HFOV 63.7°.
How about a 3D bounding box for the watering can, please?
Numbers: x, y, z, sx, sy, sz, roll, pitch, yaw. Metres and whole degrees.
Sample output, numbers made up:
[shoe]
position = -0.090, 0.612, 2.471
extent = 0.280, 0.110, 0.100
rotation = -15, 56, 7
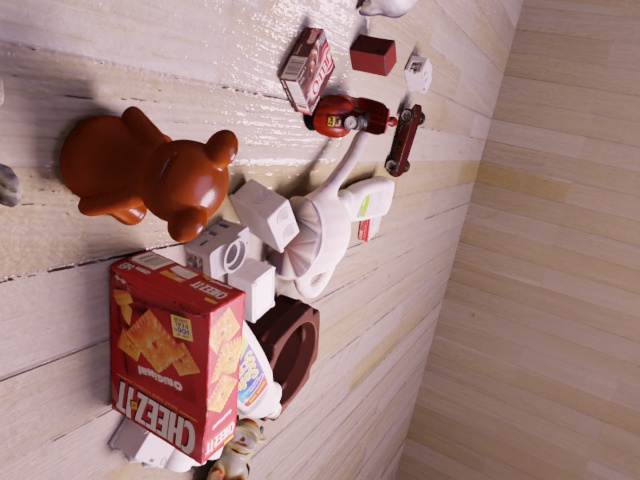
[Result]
[watering can]
position = 0.003, -0.049, 0.978
extent = 0.225, 0.104, 0.345
rotation = -5, 110, -64

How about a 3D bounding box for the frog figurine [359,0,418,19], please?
[frog figurine]
position = 0.132, -0.498, 0.946
extent = 0.139, 0.124, 0.156
rotation = -37, 154, -24
